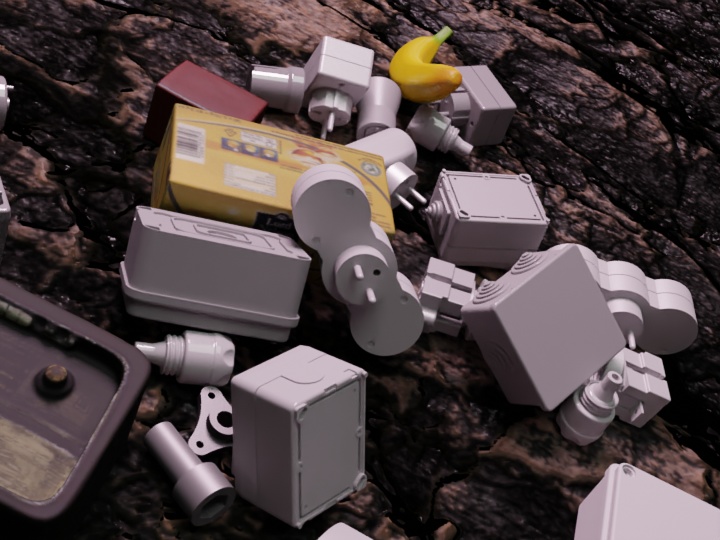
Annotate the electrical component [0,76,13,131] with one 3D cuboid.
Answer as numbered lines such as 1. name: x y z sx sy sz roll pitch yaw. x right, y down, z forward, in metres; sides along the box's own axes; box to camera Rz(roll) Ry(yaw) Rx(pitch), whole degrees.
1. electrical component: -0.289 -0.122 0.770 0.078 0.040 0.040 2 45 -28

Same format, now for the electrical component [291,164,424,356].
1. electrical component: 0.000 0.000 0.727 0.138 0.052 0.073 63 4 -22

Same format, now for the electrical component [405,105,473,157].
1. electrical component: 0.074 -0.123 0.985 0.061 0.035 0.035 30 38 -1

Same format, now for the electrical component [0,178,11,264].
1. electrical component: -0.261 -0.042 0.680 0.062 0.061 0.096 -3 47 -32

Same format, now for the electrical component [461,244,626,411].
1. electrical component: 0.131 0.041 0.775 0.100 0.048 0.099 -35 103 -26

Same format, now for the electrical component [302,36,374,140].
1. electrical component: -0.024 -0.151 0.941 0.047 0.066 0.076 14 69 -16

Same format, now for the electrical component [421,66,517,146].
1. electrical component: 0.096 -0.155 1.023 0.077 0.047 0.065 -8 50 -26

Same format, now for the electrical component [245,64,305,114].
1. electrical component: -0.074 -0.159 0.936 0.046 0.040 0.040 6 43 -15

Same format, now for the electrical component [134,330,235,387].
1. electrical component: -0.112 0.054 0.678 0.061 0.035 0.035 9 42 -19

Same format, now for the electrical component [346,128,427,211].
1. electrical component: 0.021 -0.077 0.893 0.079 0.044 0.077 42 41 18

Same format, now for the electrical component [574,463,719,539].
1. electrical component: 0.192 0.194 0.678 0.109 0.056 0.108 27 39 -1

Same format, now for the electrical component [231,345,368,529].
1. electrical component: -0.038 0.101 0.633 0.061 0.096 0.062 19 29 37

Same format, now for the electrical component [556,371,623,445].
1. electrical component: 0.168 0.096 0.769 0.035 0.061 0.035 16 40 -14

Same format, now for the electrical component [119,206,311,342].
1. electrical component: -0.097 0.003 0.705 0.113 0.057 0.078 11 11 -18

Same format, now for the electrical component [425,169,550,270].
1. electrical component: 0.097 -0.039 0.887 0.096 0.061 0.061 2 44 -17

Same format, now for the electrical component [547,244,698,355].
1. electrical component: 0.209 0.035 0.869 0.138 0.052 0.073 20 39 -10

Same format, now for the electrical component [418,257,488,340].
1. electrical component: 0.072 0.025 0.809 0.055 0.048 0.066 18 39 0

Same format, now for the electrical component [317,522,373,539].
1. electrical component: -0.023 0.178 0.537 0.060 0.108 0.108 32 38 16

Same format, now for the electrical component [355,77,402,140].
1. electrical component: 0.015 -0.136 0.961 0.044 0.044 0.065 16 44 -13

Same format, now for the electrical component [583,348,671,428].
1. electrical component: 0.198 0.083 0.816 0.055 0.048 0.066 24 38 -16
